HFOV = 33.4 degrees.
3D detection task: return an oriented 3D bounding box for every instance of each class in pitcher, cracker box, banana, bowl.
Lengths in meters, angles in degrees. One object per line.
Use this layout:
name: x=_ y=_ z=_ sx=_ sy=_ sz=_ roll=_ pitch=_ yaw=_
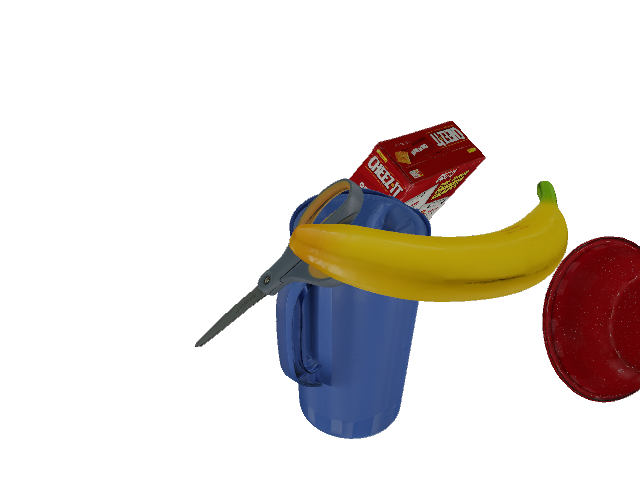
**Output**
pitcher: x=0.027 y=0.083 z=1.059 sx=0.149 sy=0.243 sz=0.145 roll=-2 pitch=35 yaw=-5
cracker box: x=0.071 y=-0.036 z=1.250 sx=0.163 sy=0.072 sz=0.214 roll=-23 pitch=-22 yaw=-50
banana: x=0.078 y=0.007 z=0.616 sx=0.197 sy=0.037 sz=0.070 roll=-9 pitch=40 yaw=-33
bowl: x=0.291 y=0.077 z=1.012 sx=0.161 sy=0.162 sz=0.055 roll=0 pitch=1 yaw=-27

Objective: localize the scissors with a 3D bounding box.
scissors: x=-0.028 y=0.039 z=0.850 sx=0.016 sy=0.202 sz=0.096 roll=27 pitch=19 yaw=-38
